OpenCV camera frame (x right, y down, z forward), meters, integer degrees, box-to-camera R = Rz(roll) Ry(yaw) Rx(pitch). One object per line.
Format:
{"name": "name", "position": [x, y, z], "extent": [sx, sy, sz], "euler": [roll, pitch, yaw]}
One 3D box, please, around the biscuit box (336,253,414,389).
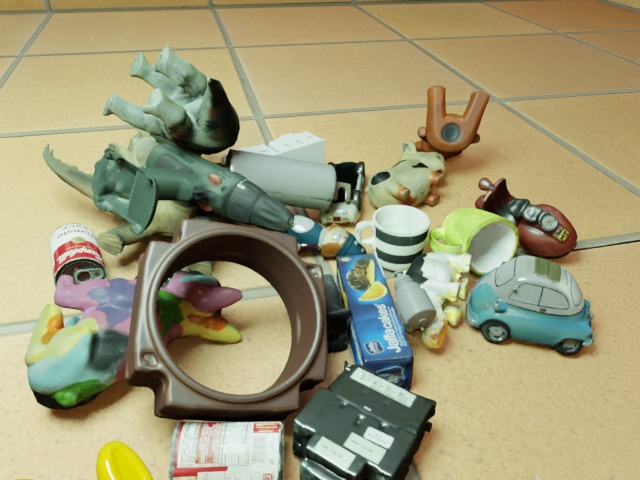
{"name": "biscuit box", "position": [0.064, 0.099, 0.685], "extent": [0.059, 0.062, 0.203], "euler": [-5, 34, -7]}

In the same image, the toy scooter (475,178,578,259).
{"name": "toy scooter", "position": [0.311, -0.043, 0.847], "extent": [0.075, 0.135, 0.184], "euler": [-52, 46, -3]}

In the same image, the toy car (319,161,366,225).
{"name": "toy car", "position": [0.042, -0.091, 0.974], "extent": [0.074, 0.056, 0.202], "euler": [0, 32, 9]}

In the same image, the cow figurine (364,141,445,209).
{"name": "cow figurine", "position": [0.162, -0.113, 0.991], "extent": [0.195, 0.085, 0.127], "euler": [-28, 50, -35]}

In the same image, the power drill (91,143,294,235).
{"name": "power drill", "position": [-0.168, -0.063, 0.700], "extent": [0.232, 0.086, 0.207], "euler": [30, 26, 22]}

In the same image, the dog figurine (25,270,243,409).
{"name": "dog figurine", "position": [-0.201, 0.106, 0.629], "extent": [0.219, 0.108, 0.192], "euler": [0, 33, -8]}

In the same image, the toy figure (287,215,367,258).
{"name": "toy figure", "position": [-0.002, -0.001, 0.839], "extent": [0.155, 0.057, 0.064], "euler": [13, 74, 14]}

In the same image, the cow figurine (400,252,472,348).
{"name": "cow figurine", "position": [0.143, 0.074, 0.721], "extent": [0.098, 0.068, 0.167], "euler": [11, 32, 23]}

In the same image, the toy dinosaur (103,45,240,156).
{"name": "toy dinosaur", "position": [-0.189, -0.184, 0.801], "extent": [0.192, 0.131, 0.405], "euler": [26, 2, -39]}

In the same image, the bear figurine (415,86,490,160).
{"name": "bear figurine", "position": [0.256, -0.226, 1.076], "extent": [0.120, 0.131, 0.196], "euler": [10, 9, 6]}

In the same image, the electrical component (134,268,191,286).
{"name": "electrical component", "position": [-0.218, 0.061, 0.734], "extent": [0.063, 0.094, 0.021], "euler": [47, 6, 15]}

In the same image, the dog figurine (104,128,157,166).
{"name": "dog figurine", "position": [-0.286, -0.144, 1.030], "extent": [0.190, 0.121, 0.172], "euler": [35, 11, -1]}

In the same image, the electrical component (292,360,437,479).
{"name": "electrical component", "position": [0.038, 0.198, 0.542], "extent": [0.115, 0.058, 0.134], "euler": [20, 39, 29]}

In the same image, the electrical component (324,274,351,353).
{"name": "electrical component", "position": [-0.002, 0.082, 0.697], "extent": [0.048, 0.074, 0.119], "euler": [-10, 40, -17]}

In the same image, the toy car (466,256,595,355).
{"name": "toy car", "position": [0.276, 0.075, 0.695], "extent": [0.162, 0.102, 0.109], "euler": [13, 36, 19]}

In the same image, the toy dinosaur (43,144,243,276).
{"name": "toy dinosaur", "position": [-0.263, -0.052, 0.835], "extent": [0.472, 0.105, 0.198], "euler": [24, 21, 5]}

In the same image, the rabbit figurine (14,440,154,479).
{"name": "rabbit figurine", "position": [-0.178, 0.254, 0.428], "extent": [0.173, 0.121, 0.162], "euler": [9, 23, -13]}

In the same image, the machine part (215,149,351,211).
{"name": "machine part", "position": [-0.064, -0.094, 0.851], "extent": [0.243, 0.079, 0.079], "euler": [6, 32, -17]}

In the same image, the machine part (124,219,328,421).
{"name": "machine part", "position": [-0.095, 0.086, 0.574], "extent": [0.201, 0.087, 0.201], "euler": [9, 61, -22]}
